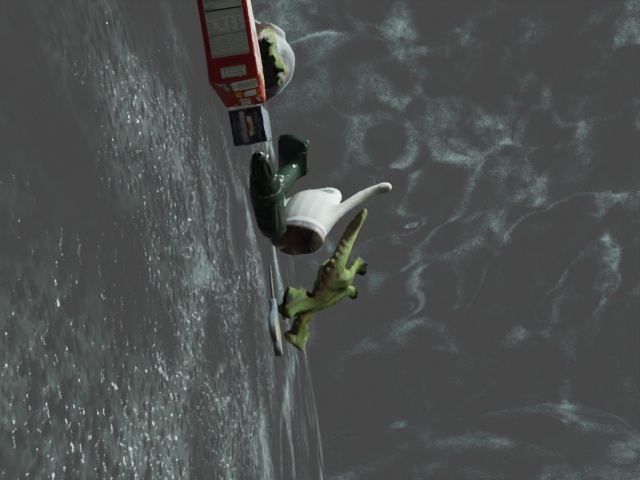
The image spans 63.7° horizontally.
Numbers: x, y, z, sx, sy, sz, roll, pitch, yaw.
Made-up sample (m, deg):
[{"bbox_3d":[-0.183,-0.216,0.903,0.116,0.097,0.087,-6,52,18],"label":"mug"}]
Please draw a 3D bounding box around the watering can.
[{"bbox_3d":[0.004,-0.067,1.338,0.102,0.346,0.230,63,33,-33],"label":"watering can"}]

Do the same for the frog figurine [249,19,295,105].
[{"bbox_3d":[-0.115,-0.310,0.891,0.135,0.122,0.162,-63,-154,19],"label":"frog figurine"}]

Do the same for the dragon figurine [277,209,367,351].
[{"bbox_3d":[-0.005,0.117,1.294,0.123,0.246,0.401,32,-52,26],"label":"dragon figurine"}]
